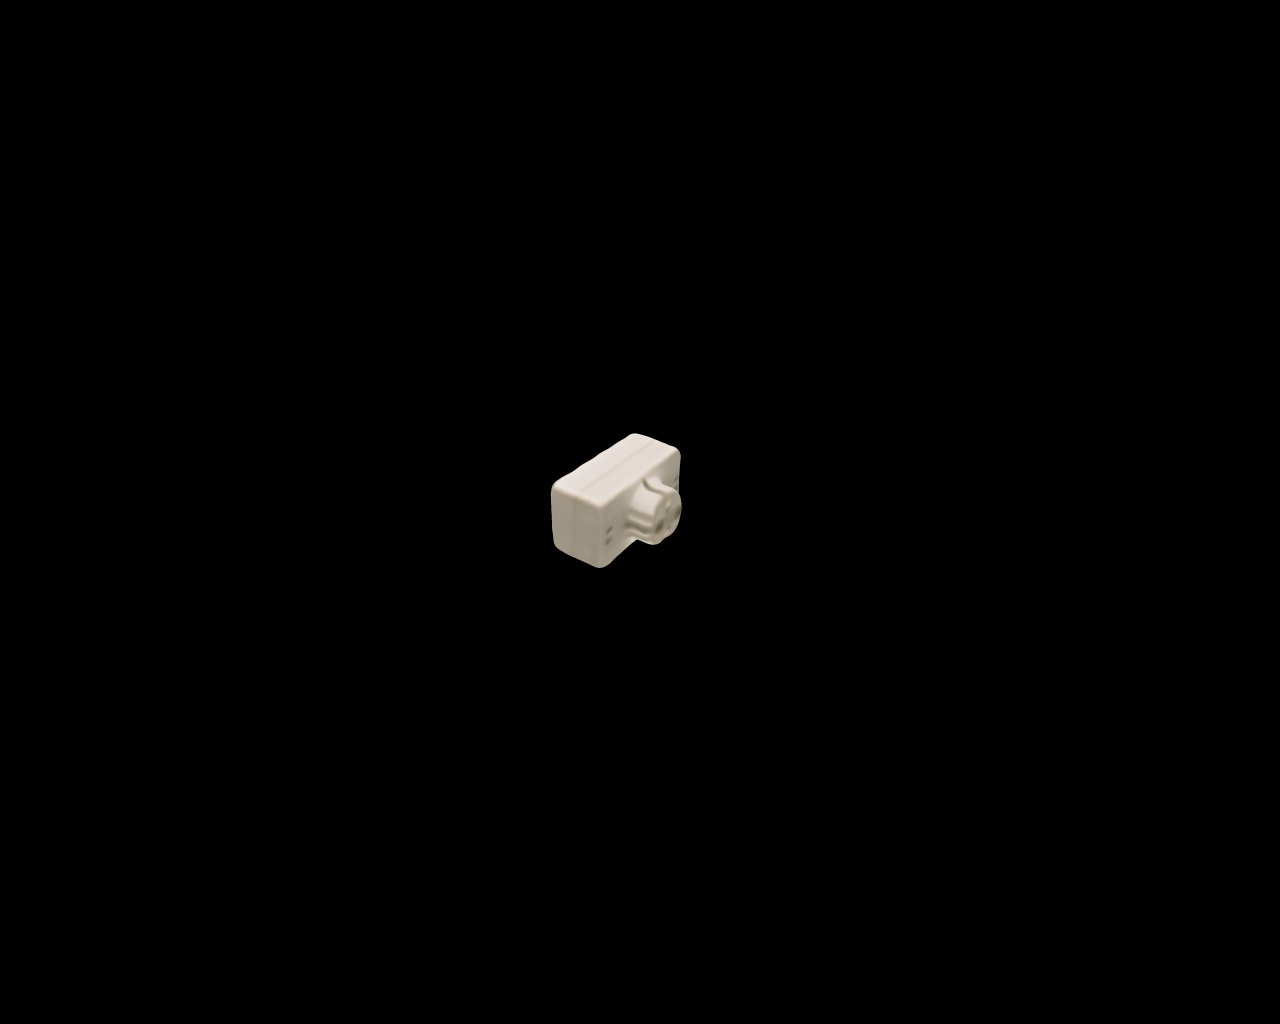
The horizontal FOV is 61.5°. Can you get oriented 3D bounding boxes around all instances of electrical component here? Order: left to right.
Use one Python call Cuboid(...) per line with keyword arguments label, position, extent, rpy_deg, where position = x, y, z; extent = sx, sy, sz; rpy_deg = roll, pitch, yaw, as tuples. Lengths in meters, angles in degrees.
Cuboid(label="electrical component", position=(0.001, -0.003, 0.650), extent=(0.076, 0.047, 0.083), rpy_deg=(22, 40, 30))
